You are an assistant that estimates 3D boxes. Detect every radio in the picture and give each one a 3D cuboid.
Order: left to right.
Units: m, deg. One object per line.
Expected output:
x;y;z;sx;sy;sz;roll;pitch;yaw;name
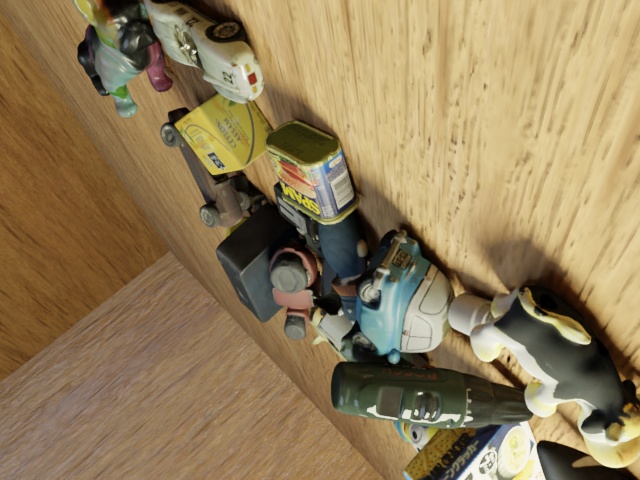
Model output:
-0.097;0.049;0.970;0.073;0.131;0.229;39;161;26;radio

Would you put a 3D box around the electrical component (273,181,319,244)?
-0.032;-0.058;0.719;0.119;0.048;0.074;42;161;19;electrical component

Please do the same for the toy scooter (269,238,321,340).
-0.035;0.065;0.909;0.075;0.135;0.183;5;127;13;toy scooter

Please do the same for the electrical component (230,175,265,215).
-0.135;-0.077;0.953;0.102;0.045;0.078;173;86;-67;electrical component

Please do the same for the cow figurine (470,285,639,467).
0.211;0.108;0.437;0.167;0.068;0.098;46;157;10;cow figurine

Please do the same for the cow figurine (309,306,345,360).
0.050;0.173;0.958;0.195;0.085;0.127;40;155;27;cow figurine

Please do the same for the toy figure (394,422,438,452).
0.182;0.321;0.943;0.082;0.089;0.180;50;172;-3;toy figure

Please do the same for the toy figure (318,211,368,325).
0.040;0.036;0.675;0.064;0.058;0.154;-145;36;-67;toy figure

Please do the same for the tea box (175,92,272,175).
-0.134;-0.149;0.743;0.098;0.068;0.170;55;162;-16;tea box

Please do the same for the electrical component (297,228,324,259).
-0.002;-0.002;0.805;0.094;0.021;0.063;43;161;23;electrical component

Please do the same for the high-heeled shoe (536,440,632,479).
0.325;0.281;0.497;0.249;0.086;0.145;41;159;11;high-heeled shoe

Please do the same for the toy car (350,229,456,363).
0.098;0.068;0.593;0.103;0.109;0.161;22;144;17;toy car

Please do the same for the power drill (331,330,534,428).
0.119;0.171;0.677;0.207;0.232;0.085;-124;39;-73;power drill

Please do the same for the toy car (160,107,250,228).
-0.177;-0.115;0.850;0.053;0.089;0.202;-14;103;42;toy car

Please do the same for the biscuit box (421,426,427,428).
0.142;0.261;0.934;0.062;0.059;0.203;63;162;-8;biscuit box

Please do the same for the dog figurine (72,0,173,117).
-0.298;-0.302;0.775;0.192;0.108;0.219;47;159;19;dog figurine

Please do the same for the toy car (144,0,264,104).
-0.135;-0.222;0.608;0.202;0.056;0.073;39;160;30;toy car

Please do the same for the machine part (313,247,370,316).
0.029;0.051;0.757;0.084;0.039;0.138;36;134;26;machine part

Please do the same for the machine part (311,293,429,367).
0.081;0.164;0.837;0.243;0.079;0.079;39;161;14;machine part
